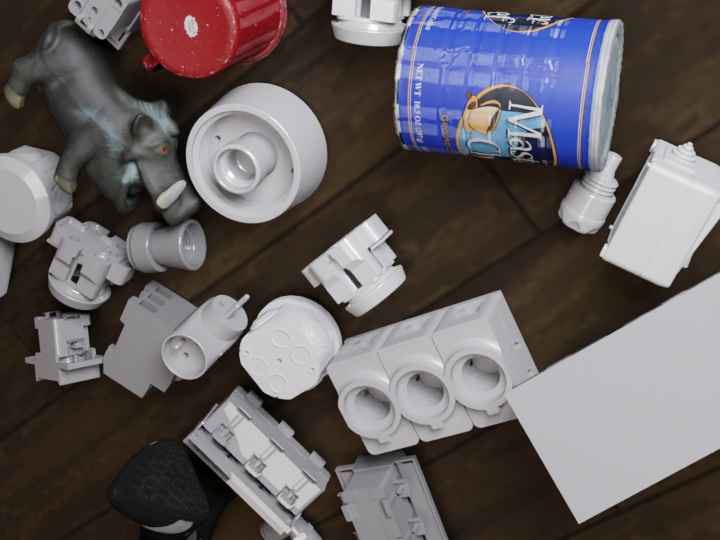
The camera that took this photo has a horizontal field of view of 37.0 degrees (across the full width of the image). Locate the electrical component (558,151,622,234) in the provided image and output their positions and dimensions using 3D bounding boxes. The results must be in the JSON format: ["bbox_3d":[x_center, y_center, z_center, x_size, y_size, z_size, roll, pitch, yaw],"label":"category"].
[{"bbox_3d":[0.173,-0.058,0.792,0.035,0.035,0.061,28,117,6],"label":"electrical component"}]

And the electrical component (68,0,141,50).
[{"bbox_3d":[-0.190,-0.212,0.841,0.042,0.063,0.081,42,120,-3],"label":"electrical component"}]

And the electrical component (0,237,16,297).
[{"bbox_3d":[-0.359,-0.021,0.996,0.062,0.061,0.096,22,113,10],"label":"electrical component"}]

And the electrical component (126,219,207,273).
[{"bbox_3d":[-0.167,-0.021,0.930,0.055,0.045,0.045,-3,112,22],"label":"electrical component"}]

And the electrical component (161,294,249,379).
[{"bbox_3d":[-0.124,0.048,0.926,0.043,0.077,0.079,46,120,-4],"label":"electrical component"}]

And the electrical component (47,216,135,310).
[{"bbox_3d":[-0.244,-0.002,0.960,0.078,0.058,0.057,33,117,4],"label":"electrical component"}]

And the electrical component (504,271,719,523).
[{"bbox_3d":[0.215,0.089,0.787,0.186,0.060,0.105,-31,83,8],"label":"electrical component"}]

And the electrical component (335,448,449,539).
[{"bbox_3d":[0.030,0.230,0.960,0.079,0.063,0.121,-13,108,25],"label":"electrical component"}]

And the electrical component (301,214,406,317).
[{"bbox_3d":[0.000,0.000,0.870,0.078,0.058,0.057,-37,94,30],"label":"electrical component"}]

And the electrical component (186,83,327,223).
[{"bbox_3d":[-0.087,-0.089,0.860,0.108,0.060,0.108,8,116,17],"label":"electrical component"}]

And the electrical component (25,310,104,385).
[{"bbox_3d":[-0.275,0.071,1.001,0.081,0.042,0.063,2,99,45],"label":"electrical component"}]

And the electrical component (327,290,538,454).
[{"bbox_3d":[0.060,0.088,0.885,0.150,0.061,0.089,-19,105,27],"label":"electrical component"}]

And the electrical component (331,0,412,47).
[{"bbox_3d":[0.009,-0.195,0.778,0.078,0.058,0.057,11,114,15],"label":"electrical component"}]

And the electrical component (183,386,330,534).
[{"bbox_3d":[-0.090,0.169,0.972,0.121,0.078,0.063,45,105,-3],"label":"electrical component"}]

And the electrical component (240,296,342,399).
[{"bbox_3d":[-0.060,0.067,0.926,0.080,0.051,0.080,8,116,17],"label":"electrical component"}]

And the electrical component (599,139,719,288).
[{"bbox_3d":[0.221,-0.044,0.764,0.061,0.061,0.096,26,120,8],"label":"electrical component"}]

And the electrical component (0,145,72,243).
[{"bbox_3d":[-0.298,-0.069,0.953,0.080,0.051,0.080,8,116,17],"label":"electrical component"}]
